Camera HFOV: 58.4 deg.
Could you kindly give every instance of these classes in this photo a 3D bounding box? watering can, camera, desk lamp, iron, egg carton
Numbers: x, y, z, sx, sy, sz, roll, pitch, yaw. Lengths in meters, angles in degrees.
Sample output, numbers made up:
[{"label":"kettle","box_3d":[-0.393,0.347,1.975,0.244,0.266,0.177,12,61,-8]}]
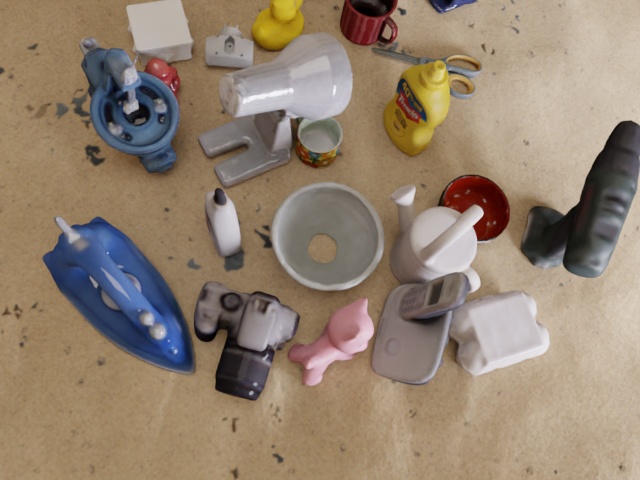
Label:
[{"label":"watering can","box_3d":[0.165,0.000,0.817,0.173,0.194,0.101,29,70,2]},{"label":"camera","box_3d":[-0.110,0.139,0.777,0.143,0.100,0.137,17,70,-3]},{"label":"desk lamp","box_3d":[-0.069,-0.190,0.834,0.203,0.213,0.118,-27,77,-16]},{"label":"iron","box_3d":[-0.256,0.073,0.754,0.258,0.141,0.119,45,71,7]},{"label":"egg carton","box_3d":[0.262,0.135,0.854,0.150,0.069,0.107,-15,74,-13]}]

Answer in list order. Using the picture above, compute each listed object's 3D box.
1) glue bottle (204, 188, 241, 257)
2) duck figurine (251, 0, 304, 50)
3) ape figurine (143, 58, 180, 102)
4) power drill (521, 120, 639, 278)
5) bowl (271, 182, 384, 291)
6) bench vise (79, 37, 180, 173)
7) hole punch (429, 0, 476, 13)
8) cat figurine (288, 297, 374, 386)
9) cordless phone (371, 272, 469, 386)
[{"label":"glue bottle","box_3d":[-0.137,-0.035,0.793,0.037,0.173,0.078,-22,76,-15]},{"label":"duck figurine","box_3d":[-0.069,-0.379,0.965,0.105,0.086,0.077,-41,82,-19]},{"label":"ape figurine","box_3d":[-0.249,-0.245,0.889,0.076,0.092,0.078,34,70,4]},{"label":"power drill","box_3d":[0.390,-0.042,0.860,0.075,0.208,0.230,21,70,-1]},{"label":"bowl","box_3d":[0.008,0.003,0.855,0.167,0.074,0.167,3,71,-8]},{"label":"bench vise","box_3d":[-0.289,-0.209,0.802,0.207,0.219,0.122,37,70,5]},{"label":"hole punch","box_3d":[0.245,-0.492,1.050,0.101,0.091,0.108,-24,77,-16]},{"label":"cat figurine","box_3d":[0.023,0.139,0.789,0.128,0.117,0.067,-35,80,-18]},{"label":"cordless phone","box_3d":[0.141,0.119,0.779,0.094,0.185,0.147,16,70,-3]}]
